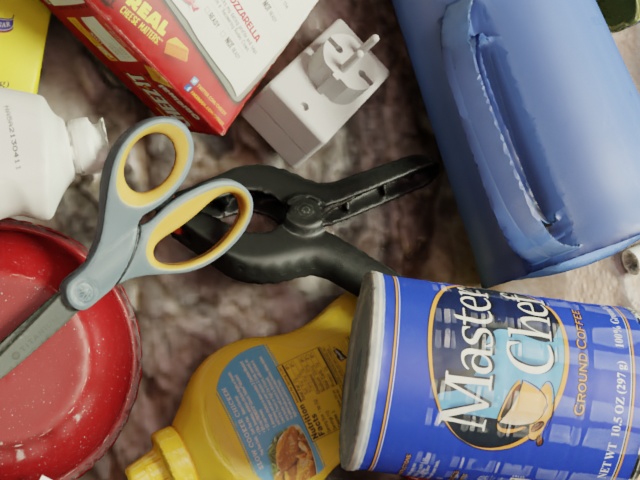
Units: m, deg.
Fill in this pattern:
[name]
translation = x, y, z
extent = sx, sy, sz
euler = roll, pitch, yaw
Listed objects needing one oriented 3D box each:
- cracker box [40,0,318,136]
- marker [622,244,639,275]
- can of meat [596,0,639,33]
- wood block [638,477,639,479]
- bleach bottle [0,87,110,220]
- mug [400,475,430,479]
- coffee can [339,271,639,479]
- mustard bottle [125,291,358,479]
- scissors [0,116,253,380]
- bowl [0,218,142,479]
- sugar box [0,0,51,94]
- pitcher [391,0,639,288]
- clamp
[cracker box]
translation = -0.065, -0.193, 0.606
extent = 0.164, 0.072, 0.213
euler = 45, 70, -36
[marker]
translation = 0.263, -0.005, 0.739
extent = 0.121, 0.020, 0.020
euler = -21, 89, -19
[can of meat]
translation = 0.222, -0.203, 0.733
extent = 0.083, 0.057, 0.102
euler = -25, 90, -16
[wood block]
translation = 0.258, 0.129, 0.683
extent = 0.205, 0.090, 0.091
euler = -1, 84, -18
[bleach bottle]
translation = -0.232, -0.019, 0.548
extent = 0.250, 0.068, 0.102
euler = -11, 87, -11
[mug]
translation = 0.102, 0.144, 0.637
extent = 0.117, 0.082, 0.093
euler = 9, 80, -16
[coffee can]
translation = 0.086, 0.076, 0.552
extent = 0.140, 0.103, 0.103
euler = 8, 80, -3
[mustard bottle]
translation = -0.021, 0.099, 0.616
extent = 0.191, 0.058, 0.096
euler = -23, 80, -19
[scissors]
translation = -0.125, 0.006, 0.552
extent = 0.201, 0.016, 0.096
euler = -28, 111, -25
[bowl]
translation = -0.173, 0.065, 0.577
extent = 0.162, 0.055, 0.162
euler = 2, 83, -17
[sugar box]
translation = -0.193, -0.166, 0.605
extent = 0.093, 0.048, 0.176
euler = 11, 82, -18
[pitcher]
translation = 0.117, -0.098, 0.645
extent = 0.144, 0.149, 0.243
euler = -19, 86, -15
[clamp]
translation = -0.004, 0.001, 0.625
extent = 0.171, 0.039, 0.120
euler = -3, 49, -7
